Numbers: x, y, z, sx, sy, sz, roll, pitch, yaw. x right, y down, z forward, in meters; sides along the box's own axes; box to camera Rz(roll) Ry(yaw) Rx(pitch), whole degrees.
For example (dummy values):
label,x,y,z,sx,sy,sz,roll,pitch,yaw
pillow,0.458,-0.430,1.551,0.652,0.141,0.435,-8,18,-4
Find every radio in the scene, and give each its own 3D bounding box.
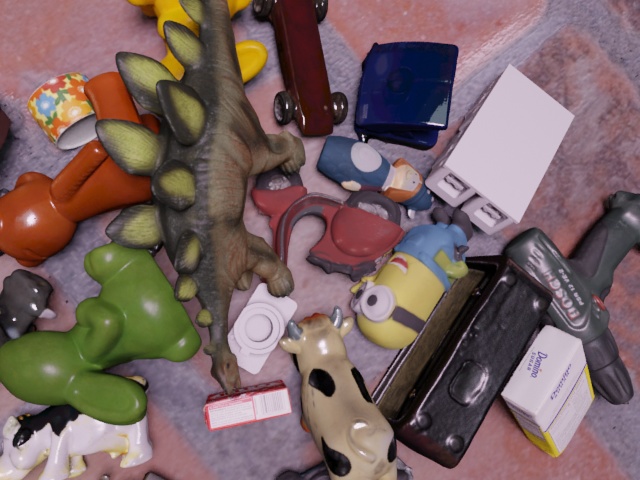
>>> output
label,x,y,z,sx,sy,sz,roll,pitch,yaw
radio,0.151,0.126,0.597,0.073,0.131,0.229,35,79,-6

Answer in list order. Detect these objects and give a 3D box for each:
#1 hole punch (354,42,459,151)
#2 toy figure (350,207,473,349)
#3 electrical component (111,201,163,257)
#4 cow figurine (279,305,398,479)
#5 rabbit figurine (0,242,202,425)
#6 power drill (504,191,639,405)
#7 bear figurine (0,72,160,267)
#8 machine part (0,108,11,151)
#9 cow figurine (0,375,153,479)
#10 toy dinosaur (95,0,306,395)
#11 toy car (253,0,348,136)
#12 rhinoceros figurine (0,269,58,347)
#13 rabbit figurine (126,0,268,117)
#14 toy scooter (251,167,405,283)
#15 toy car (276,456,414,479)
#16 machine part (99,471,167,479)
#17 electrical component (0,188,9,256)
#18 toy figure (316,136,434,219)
label,x,y,z,sx,sy,sz,roll,pitch,yaw
hole punch,0.105,-0.179,0.654,0.116,0.092,0.142,10,84,-4
toy figure,0.114,0.046,0.629,0.089,0.082,0.180,45,75,-4
electrical component,-0.198,-0.016,0.615,0.063,0.021,0.094,31,78,-4
cow figurine,0.013,0.158,0.559,0.085,0.195,0.127,-12,130,-17
rabbit figurine,-0.215,0.107,0.527,0.170,0.121,0.159,-31,80,-21
power drill,0.357,0.055,0.668,0.207,0.086,0.232,-40,84,-6
bear figurine,-0.255,-0.061,0.556,0.196,0.120,0.132,-24,68,4
machine part,-0.430,-0.093,0.516,0.202,0.087,0.201,7,65,6
cow figurine,-0.261,0.195,0.553,0.167,0.068,0.098,-7,78,-13
toy dinosaur,-0.105,-0.091,0.516,0.105,0.198,0.471,-7,81,28
toy car,-0.025,-0.221,0.654,0.089,0.053,0.202,-8,85,-29
rhinoceros figurine,-0.338,0.116,0.533,0.073,0.112,0.190,34,93,25
rabbit figurine,-0.146,-0.223,0.618,0.162,0.122,0.173,10,98,-19
toy scooter,-0.001,-0.002,0.615,0.184,0.075,0.135,18,78,2
toy car,0.026,0.295,0.579,0.162,0.109,0.102,-23,113,-25
machine part,-0.126,0.315,0.556,0.243,0.079,0.079,30,79,-5
electrical component,-0.367,-0.002,0.560,0.119,0.075,0.047,-32,88,-14
toy figure,0.072,-0.076,0.649,0.154,0.058,0.064,22,93,-7
